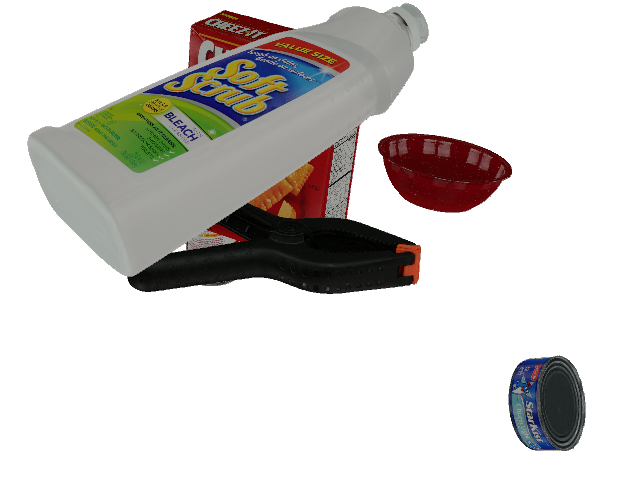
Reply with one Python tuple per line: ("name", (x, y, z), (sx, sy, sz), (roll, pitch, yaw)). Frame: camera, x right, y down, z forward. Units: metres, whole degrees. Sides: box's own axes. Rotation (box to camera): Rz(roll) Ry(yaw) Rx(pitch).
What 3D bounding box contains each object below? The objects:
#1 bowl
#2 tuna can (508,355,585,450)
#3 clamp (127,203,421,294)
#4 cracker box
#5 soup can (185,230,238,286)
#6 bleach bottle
("bowl", (0.143, -0.076, 1.273), (0.162, 0.055, 0.162), (8, 24, -4))
("tuna can", (0.207, 0.149, 0.977), (0.034, 0.086, 0.085), (-10, -7, 40))
("clamp", (-0.028, 0.002, 0.826), (0.210, 0.036, 0.164), (4, 26, 5))
("cracker box", (-0.051, -0.098, 1.046), (0.164, 0.214, 0.072), (19, 32, 20))
("soup can", (-0.135, -0.004, 1.323), (0.068, 0.102, 0.068), (0, 26, 0))
("bleach bottle", (-0.041, -0.080, 0.641), (0.250, 0.068, 0.103), (-34, 51, -24))
